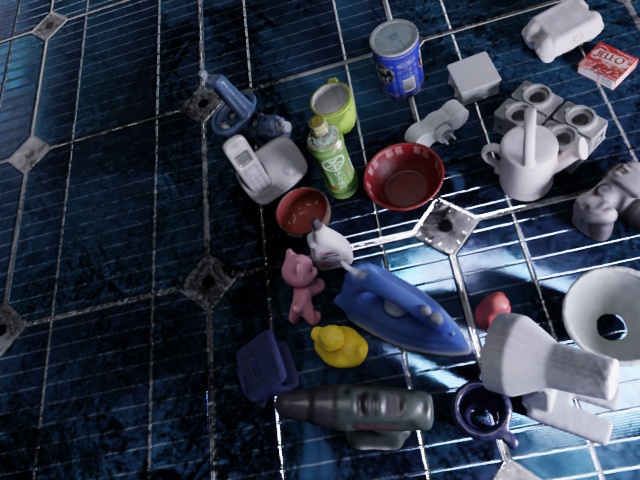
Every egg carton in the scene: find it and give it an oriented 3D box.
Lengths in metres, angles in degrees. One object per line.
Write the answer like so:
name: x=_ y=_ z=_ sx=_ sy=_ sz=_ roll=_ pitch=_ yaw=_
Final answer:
egg carton: x=0.515 y=-0.447 z=1.219 sx=0.150 sy=0.069 sz=0.107 roll=-29 pitch=59 yaw=0

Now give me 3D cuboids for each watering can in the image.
watering can: x=0.386 y=-0.163 z=1.036 sx=0.172 sy=0.194 sz=0.101 roll=-14 pitch=60 yaw=9

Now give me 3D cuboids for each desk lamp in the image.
desk lamp: x=0.345 y=0.202 z=0.847 sx=0.202 sy=0.214 sz=0.118 roll=16 pitch=69 yaw=23

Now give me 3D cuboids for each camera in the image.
camera: x=0.537 y=-0.056 z=0.991 sx=0.143 sy=0.101 sz=0.136 roll=-37 pitch=59 yaw=-5

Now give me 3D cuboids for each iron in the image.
iron: x=0.142 y=0.113 z=0.995 sx=0.257 sy=0.142 sz=0.119 roll=26 pitch=73 yaw=26

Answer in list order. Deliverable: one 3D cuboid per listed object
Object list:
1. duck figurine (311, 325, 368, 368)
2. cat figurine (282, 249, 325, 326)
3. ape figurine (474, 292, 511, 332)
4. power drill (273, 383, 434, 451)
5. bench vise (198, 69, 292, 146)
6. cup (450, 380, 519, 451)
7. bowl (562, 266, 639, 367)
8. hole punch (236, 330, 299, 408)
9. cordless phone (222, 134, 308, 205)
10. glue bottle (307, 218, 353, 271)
duck figurine: x=0.031 y=0.183 z=1.023 sx=0.104 sy=0.086 sz=0.077 roll=15 pitch=69 yaw=23
cat figurine: x=-0.038 y=0.084 z=1.077 sx=0.067 sy=0.118 sz=0.128 roll=-3 pitch=63 yaw=15
ape figurine: x=0.301 y=0.121 z=0.973 sx=0.076 sy=0.092 sz=0.078 roll=10 pitch=67 yaw=21
power drill: x=0.065 y=0.276 z=0.894 sx=0.229 sy=0.209 sz=0.075 roll=-6 pitch=62 yaw=14
bench vise: x=-0.161 y=-0.290 z=1.248 sx=0.207 sy=0.220 sz=0.121 roll=1 pitch=64 yaw=17
cup: x=0.263 y=0.283 z=0.898 sx=0.092 sy=0.095 sz=0.117 roll=-41 pitch=60 yaw=-7
bowl: x=0.477 y=0.131 z=0.926 sx=0.167 sy=0.075 sz=0.167 roll=-7 pitch=62 yaw=13
hole punch: x=-0.102 y=0.232 z=1.034 sx=0.101 sy=0.091 sz=0.108 roll=-25 pitch=59 yaw=3
cordless phone: x=-0.117 y=-0.172 z=1.193 sx=0.147 sy=0.185 sz=0.094 roll=-40 pitch=60 yaw=-6
glue bottle: x=0.010 y=0.004 z=1.072 sx=0.078 sy=0.173 sz=0.037 roll=-17 pitch=60 yaw=7
